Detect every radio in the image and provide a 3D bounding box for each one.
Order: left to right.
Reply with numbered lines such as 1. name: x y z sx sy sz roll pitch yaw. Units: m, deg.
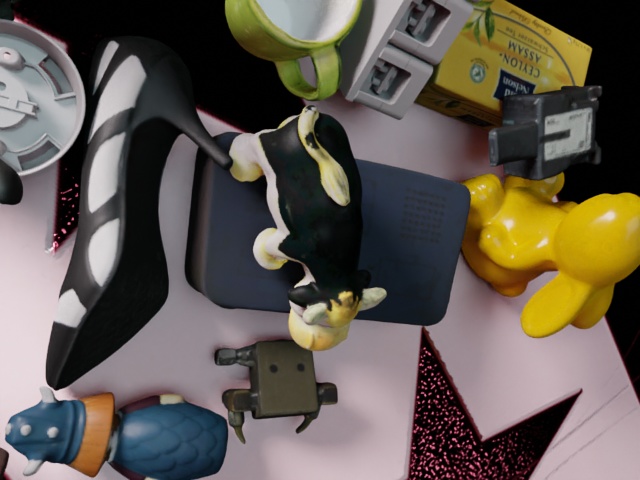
1. radio: 0.008 -0.004 0.452 0.229 0.073 0.131 8 91 -23

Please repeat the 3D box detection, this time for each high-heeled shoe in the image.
1. high-heeled shoe: -0.163 -0.022 0.386 0.145 0.086 0.248 41 98 16

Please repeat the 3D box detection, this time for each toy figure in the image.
1. toy figure: -0.147 0.147 0.399 0.154 0.064 0.057 15 131 -23

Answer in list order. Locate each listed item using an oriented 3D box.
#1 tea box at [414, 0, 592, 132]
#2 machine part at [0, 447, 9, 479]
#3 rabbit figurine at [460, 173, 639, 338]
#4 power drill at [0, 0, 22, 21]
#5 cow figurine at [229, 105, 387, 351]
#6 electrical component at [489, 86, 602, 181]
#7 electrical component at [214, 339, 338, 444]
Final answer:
1. tea box: 0.168 -0.161 0.513 0.169 0.068 0.098 12 90 -25
2. machine part: -0.260 0.210 0.276 0.087 0.201 0.201 32 81 -20
3. rabbit figurine: 0.210 0.006 0.488 0.122 0.173 0.162 -2 90 -28
4. power drill: -0.239 -0.242 0.326 0.232 0.086 0.207 -34 99 -21
5. cow figurine: 0.001 -0.001 0.356 0.068 0.098 0.167 -20 101 -26
6. electrical component: 0.187 -0.090 0.469 0.119 0.048 0.074 -18 110 -16
7. electrical component: -0.037 0.126 0.458 0.102 0.045 0.078 -3 67 -27
